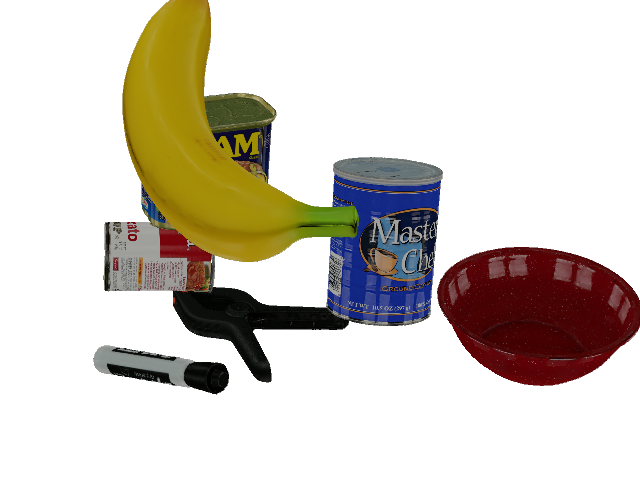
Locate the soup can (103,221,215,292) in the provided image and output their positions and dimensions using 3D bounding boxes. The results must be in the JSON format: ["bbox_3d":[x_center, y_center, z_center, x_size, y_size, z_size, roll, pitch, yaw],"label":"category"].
[{"bbox_3d":[-0.156,0.016,1.024,0.102,0.068,0.068,1,0,-12],"label":"soup can"}]

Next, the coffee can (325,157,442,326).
[{"bbox_3d":[0.060,-0.001,1.016,0.103,0.140,0.103,3,15,-1],"label":"coffee can"}]

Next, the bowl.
[{"bbox_3d":[0.173,0.068,0.863,0.162,0.055,0.162,0,31,0],"label":"bowl"}]

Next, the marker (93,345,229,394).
[{"bbox_3d":[-0.101,0.081,0.674,0.121,0.020,0.020,2,1,44],"label":"marker"}]

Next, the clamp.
[{"bbox_3d":[-0.094,0.097,1.230,0.210,0.036,0.164,14,26,24],"label":"clamp"}]

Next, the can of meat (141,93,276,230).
[{"bbox_3d":[-0.088,-0.061,0.817,0.101,0.084,0.057,-10,32,-25],"label":"can of meat"}]

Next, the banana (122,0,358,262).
[{"bbox_3d":[-0.053,-0.050,0.474,0.069,0.037,0.198,-17,47,-17],"label":"banana"}]
